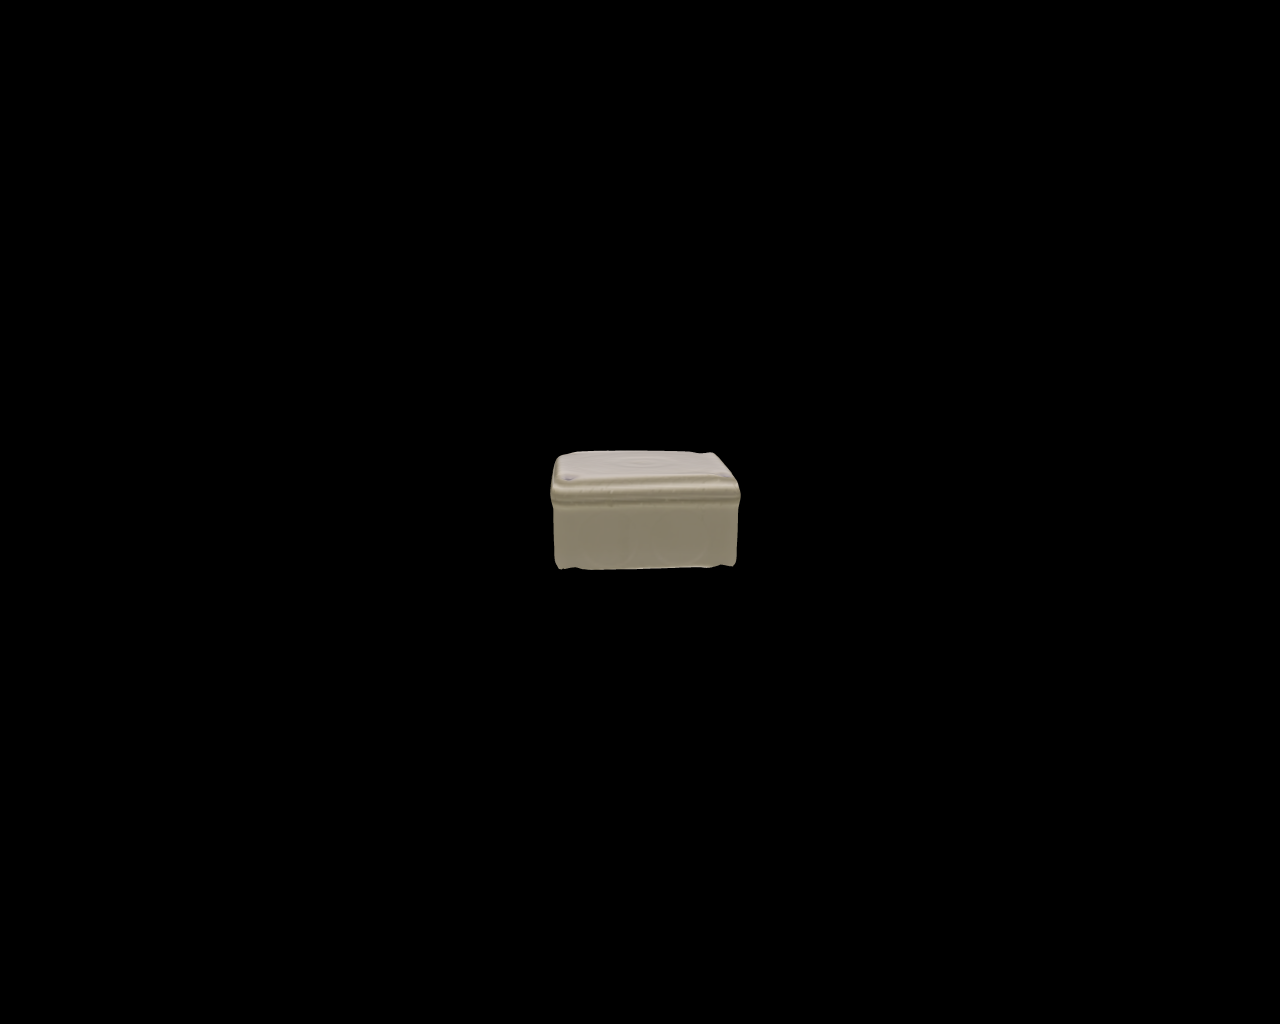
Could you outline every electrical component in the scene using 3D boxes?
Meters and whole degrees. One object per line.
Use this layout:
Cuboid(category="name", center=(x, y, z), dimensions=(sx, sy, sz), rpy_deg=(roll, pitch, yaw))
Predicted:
Cuboid(category="electrical component", center=(0.001, -0.003, 0.650), dimensions=(0.109, 0.056, 0.109), rpy_deg=(-1, 11, -4))
